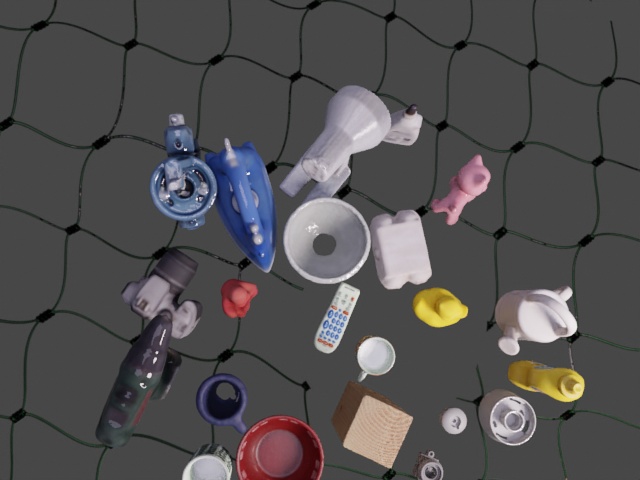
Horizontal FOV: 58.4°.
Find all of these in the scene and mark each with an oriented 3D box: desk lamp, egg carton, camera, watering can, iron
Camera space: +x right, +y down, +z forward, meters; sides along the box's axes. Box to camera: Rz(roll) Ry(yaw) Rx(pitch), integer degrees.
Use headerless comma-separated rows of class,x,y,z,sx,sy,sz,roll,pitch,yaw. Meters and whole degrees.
desk lamp,0.026,-0.163,1.068,0.118,0.213,0.203,37,82,1
egg carton,0.157,0.018,1.130,0.107,0.069,0.150,-11,84,-6
camera,-0.277,0.093,1.068,0.143,0.100,0.137,34,82,0
watering can,0.407,0.148,1.073,0.101,0.194,0.173,30,82,0
iron,-0.138,-0.066,1.079,0.118,0.141,0.258,-19,85,-7

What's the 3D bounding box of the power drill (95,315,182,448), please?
power drill,-0.303,0.235,0.995,0.075,0.208,0.230,24,82,-1

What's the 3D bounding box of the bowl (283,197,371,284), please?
bowl,0.010,0.004,1.117,0.167,0.074,0.167,1,83,-5

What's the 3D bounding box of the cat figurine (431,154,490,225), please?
cat figurine,0.287,-0.100,1.131,0.067,0.117,0.128,36,82,1

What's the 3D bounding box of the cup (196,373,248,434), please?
cup,-0.169,0.299,1.056,0.092,0.095,0.118,-35,87,-8

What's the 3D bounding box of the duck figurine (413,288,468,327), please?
duck figurine,0.237,0.131,1.115,0.104,0.086,0.077,14,82,-3

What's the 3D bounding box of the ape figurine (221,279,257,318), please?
ape figurine,-0.155,0.107,1.082,0.078,0.092,0.076,-29,86,-7

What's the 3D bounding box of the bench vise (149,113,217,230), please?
bench vise,-0.265,-0.131,1.036,0.121,0.219,0.207,-25,86,-7

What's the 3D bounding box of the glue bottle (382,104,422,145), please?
glue bottle,0.164,-0.228,1.108,0.078,0.173,0.037,11,82,-3
